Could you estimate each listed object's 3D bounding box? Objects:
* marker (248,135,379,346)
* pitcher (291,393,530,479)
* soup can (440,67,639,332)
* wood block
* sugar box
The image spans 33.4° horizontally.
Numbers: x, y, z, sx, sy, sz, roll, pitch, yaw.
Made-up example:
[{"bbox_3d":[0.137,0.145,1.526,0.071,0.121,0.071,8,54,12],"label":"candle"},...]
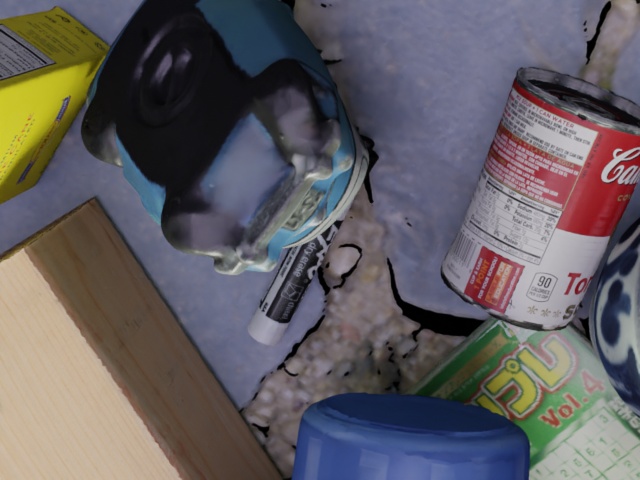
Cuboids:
[{"bbox_3d":[-0.003,0.001,0.537,0.020,0.020,0.121,28,112,1],"label":"marker"},{"bbox_3d":[0.023,0.199,0.496,0.145,0.149,0.243,6,92,23],"label":"pitcher"},{"bbox_3d":[0.102,-0.018,0.483,0.068,0.068,0.102,21,112,3],"label":"soup can"},{"bbox_3d":[-0.108,0.096,0.554,0.091,0.090,0.206,-29,101,19],"label":"wood block"},{"bbox_3d":[-0.159,-0.047,0.467,0.048,0.176,0.093,35,111,-3],"label":"sugar box"}]
